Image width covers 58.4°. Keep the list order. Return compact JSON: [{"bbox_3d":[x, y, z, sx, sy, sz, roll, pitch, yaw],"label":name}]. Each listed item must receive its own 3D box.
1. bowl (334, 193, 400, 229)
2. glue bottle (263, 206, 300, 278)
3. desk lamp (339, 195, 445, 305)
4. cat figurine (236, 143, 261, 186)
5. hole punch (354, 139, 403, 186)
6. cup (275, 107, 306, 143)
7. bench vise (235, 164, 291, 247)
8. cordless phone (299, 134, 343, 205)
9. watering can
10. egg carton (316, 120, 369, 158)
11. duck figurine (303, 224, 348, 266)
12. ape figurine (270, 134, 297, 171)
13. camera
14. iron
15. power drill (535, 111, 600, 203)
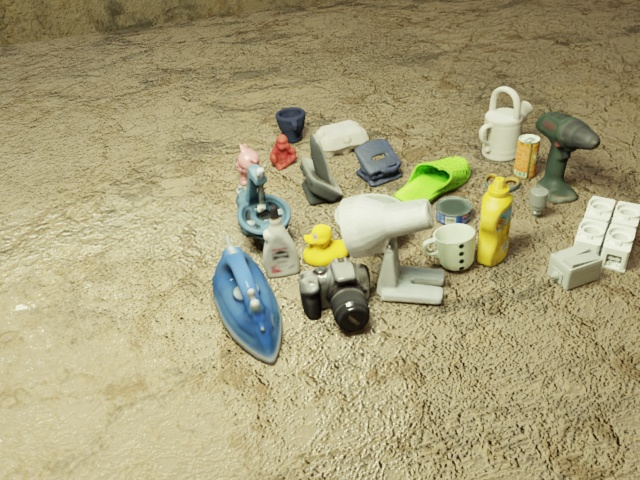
[{"bbox_3d":[0.118,-0.034,1.310,0.167,0.075,0.167,-4,36,3],"label":"bowl"},{"bbox_3d":[-0.088,0.002,1.208,0.078,0.173,0.037,-12,37,-8],"label":"glue bottle"},{"bbox_3d":[0.144,0.011,1.128,0.203,0.214,0.118,3,37,13],"label":"desk lamp"},{"bbox_3d":[-0.197,-0.217,1.567,0.067,0.118,0.127,-10,37,-5],"label":"cat figurine"},{"bbox_3d":[0.157,-0.209,1.526,0.109,0.091,0.100,-21,39,-19],"label":"hole punch"},{"bbox_3d":[-0.082,-0.338,1.732,0.092,0.095,0.117,-13,37,-9],"label":"cup"},{"bbox_3d":[-0.153,-0.084,1.295,0.206,0.220,0.122,25,47,35],"label":"bench vise"},{"bbox_3d":[-0.004,-0.197,1.455,0.094,0.185,0.147,-15,37,-11],"label":"cordless phone"},{"bbox_3d":[0.498,-0.323,1.542,0.100,0.194,0.173,20,44,31],"label":"watering can"},{"bbox_3d":[0.062,-0.296,1.677,0.150,0.069,0.107,-16,38,-13],"label":"egg carton"},{"bbox_3d":[0.012,0.005,1.264,0.104,0.086,0.077,-7,36,-1],"label":"duck figurine"},{"bbox_3d":[-0.107,-0.256,1.628,0.078,0.092,0.076,-6,36,1],"label":"ape figurine"},{"bbox_3d":[0.035,0.107,1.110,0.143,0.101,0.136,-10,36,-5],"label":"camera"},{"bbox_3d":[-0.139,0.106,1.103,0.119,0.142,0.257,-18,38,-15],"label":"iron"},{"bbox_3d":[0.575,-0.198,1.350,0.075,0.209,0.229,-9,36,-4],"label":"power drill"}]
